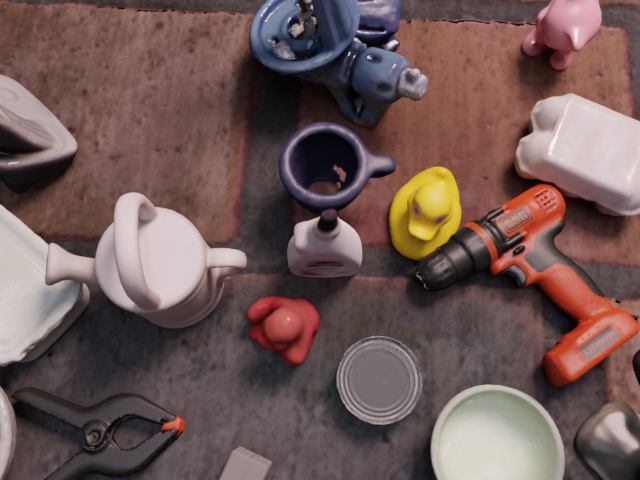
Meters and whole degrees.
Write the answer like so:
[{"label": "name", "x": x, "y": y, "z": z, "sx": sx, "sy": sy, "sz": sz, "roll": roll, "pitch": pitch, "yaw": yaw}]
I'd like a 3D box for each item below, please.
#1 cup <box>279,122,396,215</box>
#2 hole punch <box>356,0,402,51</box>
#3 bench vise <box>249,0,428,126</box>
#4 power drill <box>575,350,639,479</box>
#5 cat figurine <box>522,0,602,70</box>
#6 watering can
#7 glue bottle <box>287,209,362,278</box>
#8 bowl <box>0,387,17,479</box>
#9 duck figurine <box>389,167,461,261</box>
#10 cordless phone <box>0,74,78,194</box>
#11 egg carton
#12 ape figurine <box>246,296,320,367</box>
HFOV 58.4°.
[{"label": "cup", "x": 0.018, "y": -0.065, "z": 0.607, "sx": 0.117, "sy": 0.095, "sz": 0.092, "roll": -3, "pitch": 75, "yaw": -1}, {"label": "hole punch", "x": 0.047, "y": -0.283, "z": 0.669, "sx": 0.108, "sy": 0.091, "sz": 0.101, "roll": 5, "pitch": 75, "yaw": 1}, {"label": "bench vise", "x": 0.019, "y": -0.224, "z": 0.586, "sx": 0.207, "sy": 0.220, "sz": 0.121, "roll": 12, "pitch": 75, "yaw": 3}, {"label": "power drill", "x": 0.308, "y": 0.188, "z": 0.482, "sx": 0.076, "sy": 0.208, "sz": 0.229, "roll": -39, "pitch": 78, "yaw": -10}, {"label": "cat figurine", "x": 0.288, "y": -0.258, "z": 0.651, "sx": 0.067, "sy": 0.118, "sz": 0.128, "roll": 32, "pitch": 77, "yaw": 8}, {"label": "watering can", "x": -0.160, "y": 0.023, "z": 0.529, "sx": 0.173, "sy": 0.194, "sz": 0.101, "roll": -25, "pitch": 76, "yaw": -7}, {"label": "glue bottle", "x": 0.005, "y": 0.002, "z": 0.547, "sx": 0.078, "sy": 0.173, "sz": 0.037, "roll": -4, "pitch": 74, "yaw": -1}, {"label": "bowl", "x": -0.359, "y": 0.194, "z": 0.541, "sx": 0.167, "sy": 0.075, "sz": 0.167, "roll": 0, "pitch": 75, "yaw": -1}, {"label": "duck figurine", "x": 0.116, "y": -0.036, "z": 0.605, "sx": 0.077, "sy": 0.086, "sz": 0.105, "roll": 22, "pitch": 76, "yaw": 6}, {"label": "cordless phone", "x": -0.343, "y": -0.138, "z": 0.576, "sx": 0.147, "sy": 0.185, "sz": 0.094, "roll": 41, "pitch": 78, "yaw": 10}, {"label": "egg carton", "x": 0.294, "y": -0.093, "z": 0.631, "sx": 0.150, "sy": 0.069, "sz": 0.107, "roll": 24, "pitch": 76, "yaw": 6}, {"label": "ape figurine", "x": -0.036, "y": 0.086, "z": 0.566, "sx": 0.076, "sy": 0.092, "sz": 0.078, "roll": -22, "pitch": 76, "yaw": -6}]
